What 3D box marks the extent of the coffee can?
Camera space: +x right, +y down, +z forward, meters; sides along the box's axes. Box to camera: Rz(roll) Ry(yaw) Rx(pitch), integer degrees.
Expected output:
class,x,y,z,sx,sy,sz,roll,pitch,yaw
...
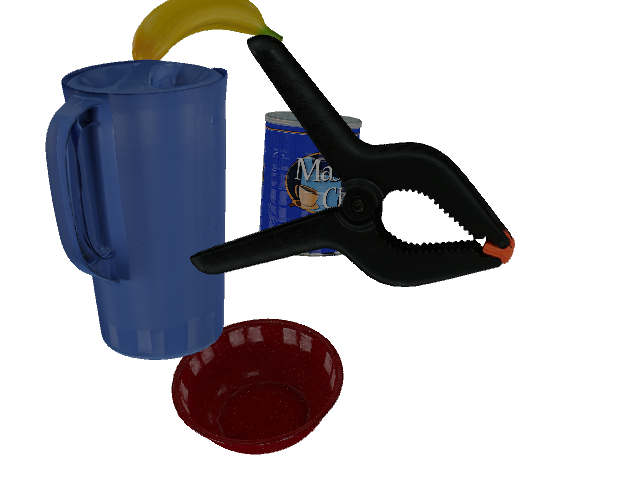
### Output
class,x,y,z,sx,sy,sz,roll,pitch,yaw
coffee can,-0.012,-0.062,1.140,0.103,0.140,0.103,4,12,-1

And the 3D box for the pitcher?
class,x,y,z,sx,sy,sz,roll,pitch,yaw
pitcher,-0.146,-0.024,0.894,0.149,0.243,0.145,-5,21,-12

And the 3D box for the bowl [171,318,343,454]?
class,x,y,z,sx,sy,sz,roll,pitch,yaw
bowl,-0.056,0.148,1.007,0.162,0.055,0.162,-4,38,3

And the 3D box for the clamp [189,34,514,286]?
class,x,y,z,sx,sy,sz,roll,pitch,yaw
clamp,0.024,-0.036,0.686,0.210,0.165,0.036,13,17,11

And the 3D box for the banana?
class,x,y,z,sx,sy,sz,roll,pitch,yaw
banana,-0.115,-0.206,1.014,0.070,0.037,0.197,45,39,19
